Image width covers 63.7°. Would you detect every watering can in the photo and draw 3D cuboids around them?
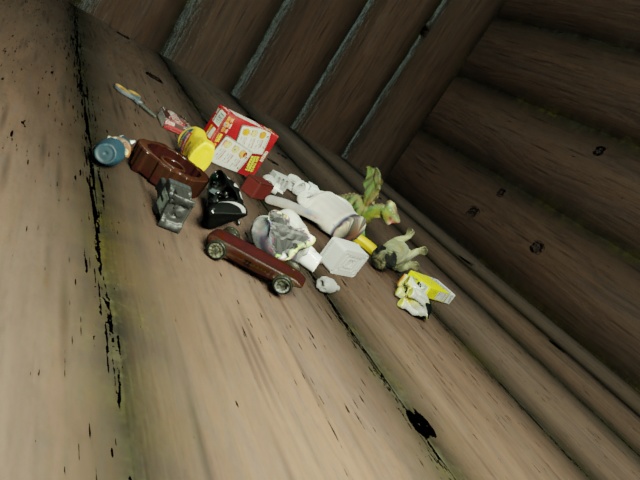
[{"bbox_3d":[0.005,-0.079,1.572,0.227,0.102,0.349,41,29,26],"label":"watering can"}]

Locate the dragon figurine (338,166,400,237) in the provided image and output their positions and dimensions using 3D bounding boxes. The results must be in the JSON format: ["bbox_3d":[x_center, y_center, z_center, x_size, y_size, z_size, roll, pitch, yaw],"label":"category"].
[{"bbox_3d":[0.151,-0.153,1.849,0.121,0.240,0.418,17,23,-38],"label":"dragon figurine"}]

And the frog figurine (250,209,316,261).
[{"bbox_3d":[-0.088,-0.010,1.132,0.137,0.122,0.160,15,2,-14],"label":"frog figurine"}]
